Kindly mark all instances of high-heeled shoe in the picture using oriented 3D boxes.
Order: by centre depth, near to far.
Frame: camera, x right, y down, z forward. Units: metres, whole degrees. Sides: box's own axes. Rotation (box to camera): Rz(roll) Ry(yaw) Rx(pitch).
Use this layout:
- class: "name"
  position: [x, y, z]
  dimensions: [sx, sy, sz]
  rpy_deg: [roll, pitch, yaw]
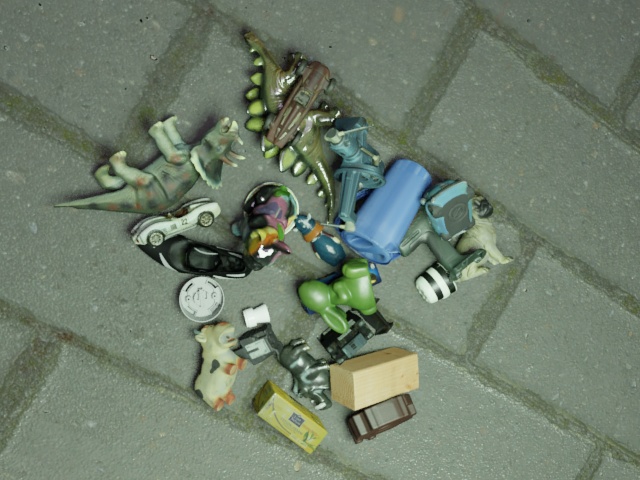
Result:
- class: "high-heeled shoe"
  position: [-0.273, 0.041, 1.179]
  dimensions: [0.249, 0.145, 0.086]
  rpy_deg: [9, 91, -17]

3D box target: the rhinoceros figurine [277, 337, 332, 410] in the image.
- class: "rhinoceros figurine"
  position: [-0.027, 0.329, 1.304]
  dimensions: [0.112, 0.073, 0.190]
  rpy_deg: [-38, 103, -10]

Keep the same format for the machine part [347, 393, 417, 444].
- class: "machine part"
  position: [0.152, 0.436, 1.313]
  dimensions: [0.179, 0.179, 0.056]
  rpy_deg: [-19, 64, -12]

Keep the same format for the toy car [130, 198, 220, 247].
- class: "toy car"
  position: [-0.317, -0.040, 1.181]
  dimensions: [0.202, 0.074, 0.056]
  rpy_deg: [-23, 116, -25]

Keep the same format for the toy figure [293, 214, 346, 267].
- class: "toy figure"
  position: [-0.004, -0.003, 1.292]
  dimensions: [0.064, 0.058, 0.154]
  rpy_deg: [-45, 99, -13]

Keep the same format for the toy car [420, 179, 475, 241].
- class: "toy car"
  position: [0.292, -0.080, 1.240]
  dimensions: [0.109, 0.103, 0.161]
  rpy_deg: [-30, 134, -2]

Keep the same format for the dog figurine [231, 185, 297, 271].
- class: "dog figurine"
  position: [-0.107, -0.029, 1.158]
  dimensions: [0.108, 0.219, 0.191]
  rpy_deg: [35, 87, -19]

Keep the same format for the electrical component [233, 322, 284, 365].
- class: "electrical component"
  position: [-0.155, 0.254, 1.273]
  dimensions: [0.119, 0.048, 0.074]
  rpy_deg: [-28, 100, 18]

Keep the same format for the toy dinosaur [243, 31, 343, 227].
- class: "toy dinosaur"
  position: [-0.054, -0.259, 1.239]
  dimensions: [0.198, 0.105, 0.471]
  rpy_deg: [-34, 102, -3]

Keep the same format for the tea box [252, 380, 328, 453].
- class: "tea box"
  position: [-0.073, 0.421, 1.287]
  dimensions: [0.169, 0.098, 0.068]
  rpy_deg: [40, 85, -16]

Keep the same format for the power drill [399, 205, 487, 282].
- class: "power drill"
  position: [0.308, -0.016, 1.319]
  dimensions: [0.232, 0.086, 0.207]
  rpy_deg: [-41, 72, -3]

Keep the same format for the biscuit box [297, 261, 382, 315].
- class: "biscuit box"
  position: [0.046, 0.112, 1.311]
  dimensions: [0.203, 0.059, 0.062]
  rpy_deg: [-24, 100, -11]

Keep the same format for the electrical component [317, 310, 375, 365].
- class: "electrical component"
  position: [0.062, 0.234, 1.288]
  dimensions: [0.115, 0.134, 0.058]
  rpy_deg: [-41, 102, -6]

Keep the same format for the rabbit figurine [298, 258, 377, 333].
- class: "rabbit figurine"
  position: [0.038, 0.125, 1.238]
  dimensions: [0.170, 0.121, 0.159]
  rpy_deg: [-10, 103, 5]

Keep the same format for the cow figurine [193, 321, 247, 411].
- class: "cow figurine"
  position: [-0.238, 0.276, 1.233]
  dimensions: [0.127, 0.085, 0.194]
  rpy_deg: [22, 105, 20]

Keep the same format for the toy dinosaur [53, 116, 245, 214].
- class: "toy dinosaur"
  position: [-0.348, -0.133, 1.167]
  dimensions: [0.405, 0.131, 0.192]
  rpy_deg: [-38, 102, -2]

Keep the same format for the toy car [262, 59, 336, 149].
- class: "toy car"
  position: [-0.046, -0.292, 1.157]
  dimensions: [0.089, 0.053, 0.202]
  rpy_deg: [33, 91, -15]

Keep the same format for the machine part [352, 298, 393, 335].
- class: "machine part"
  position: [0.129, 0.181, 1.337]
  dimensions: [0.138, 0.084, 0.039]
  rpy_deg: [53, 43, -23]

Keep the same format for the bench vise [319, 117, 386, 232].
- class: "bench vise"
  position: [0.073, -0.141, 1.185]
  dimensions: [0.129, 0.223, 0.240]
  rpy_deg: [6, 79, 21]

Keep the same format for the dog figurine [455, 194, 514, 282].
- class: "dog figurine"
  position: [0.381, -0.005, 1.380]
  dimensions: [0.172, 0.121, 0.190]
  rpy_deg: [-24, 86, -14]
